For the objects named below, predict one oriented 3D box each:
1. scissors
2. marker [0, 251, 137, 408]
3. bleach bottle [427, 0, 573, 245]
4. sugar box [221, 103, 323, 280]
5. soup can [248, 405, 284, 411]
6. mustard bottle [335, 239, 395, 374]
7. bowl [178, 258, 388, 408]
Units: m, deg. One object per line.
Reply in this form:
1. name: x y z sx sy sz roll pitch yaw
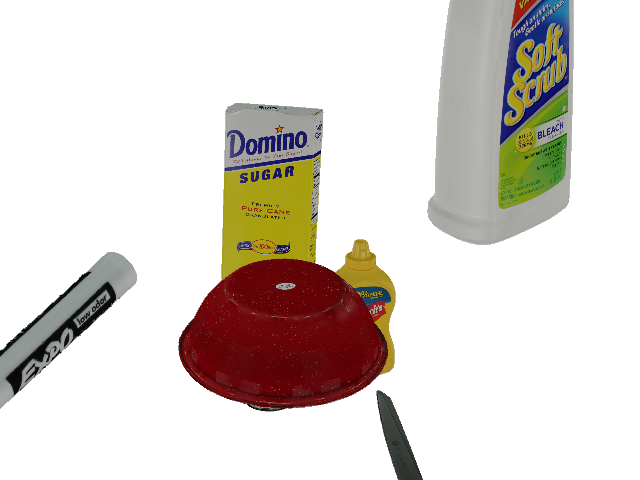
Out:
1. scissors: 0.074 0.154 0.597 0.096 0.016 0.201 7 32 2
2. marker: -0.121 0.047 0.444 0.020 0.020 0.121 0 35 40
3. bleach bottle: 0.118 -0.128 0.690 0.102 0.251 0.068 -23 33 -30
4. sugar box: -0.049 -0.045 1.062 0.093 0.176 0.048 5 17 11
5. soup can: -0.057 0.132 1.205 0.068 0.102 0.068 -1 24 0
6. mustard bottle: 0.053 0.090 1.443 0.096 0.192 0.058 -4 21 -9
7. bowl: -0.027 0.059 0.811 0.162 0.055 0.162 2 27 -1
